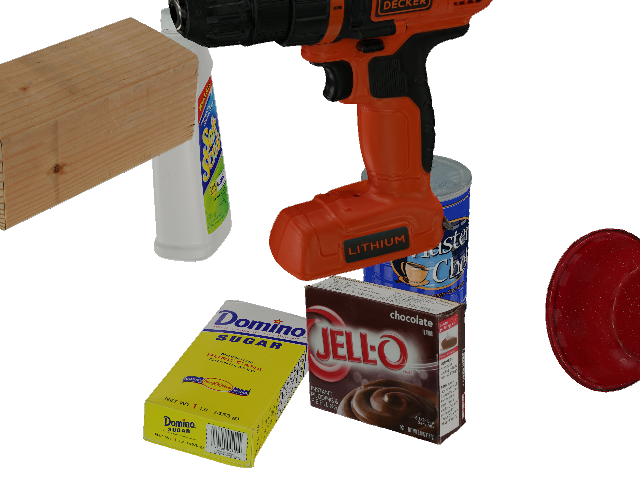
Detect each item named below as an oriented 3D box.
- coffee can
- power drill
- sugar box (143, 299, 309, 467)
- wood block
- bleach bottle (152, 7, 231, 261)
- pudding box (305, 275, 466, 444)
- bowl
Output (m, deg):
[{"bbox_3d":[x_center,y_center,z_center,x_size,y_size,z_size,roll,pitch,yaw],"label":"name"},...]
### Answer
[{"bbox_3d":[0.091,0.001,1.021,0.103,0.140,0.103,-2,27,1],"label":"coffee can"},{"bbox_3d":[0.009,-0.072,0.590,0.184,0.188,0.057,-12,34,-21],"label":"power drill"},{"bbox_3d":[-0.069,0.114,0.895,0.093,0.048,0.176,13,30,12],"label":"sugar box"},{"bbox_3d":[-0.207,-0.103,0.890,0.090,0.091,0.205,32,43,26],"label":"wood block"},{"bbox_3d":[-0.140,-0.111,1.100,0.068,0.251,0.102,5,28,15],"label":"bleach bottle"},{"bbox_3d":[0.043,0.077,0.720,0.114,0.090,0.039,9,20,37],"label":"pudding box"},{"bbox_3d":[0.297,0.069,1.028,0.161,0.162,0.055,0,0,-28],"label":"bowl"}]
